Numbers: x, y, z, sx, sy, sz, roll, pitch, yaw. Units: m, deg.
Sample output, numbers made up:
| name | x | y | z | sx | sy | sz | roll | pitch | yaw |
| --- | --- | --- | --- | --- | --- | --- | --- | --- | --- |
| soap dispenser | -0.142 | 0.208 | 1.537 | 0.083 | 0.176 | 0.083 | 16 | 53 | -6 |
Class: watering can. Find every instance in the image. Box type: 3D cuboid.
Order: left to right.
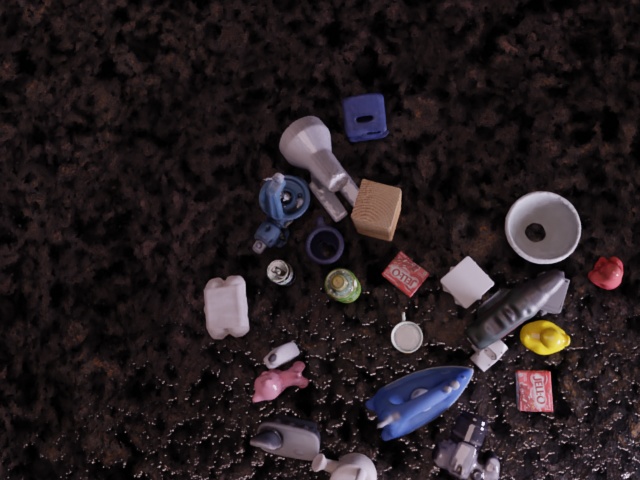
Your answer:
| name | x | y | z | sx | sy | sz | roll | pitch | yaw |
| --- | --- | --- | --- | --- | --- | --- | --- | --- | --- |
| watering can | 0.061 | 0.530 | 1.237 | 0.172 | 0.194 | 0.101 | 13 | 83 | 9 |

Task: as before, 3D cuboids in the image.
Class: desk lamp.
| name | x | y | z | sx | sy | sz | roll | pitch | yaw |
| --- | --- | --- | --- | --- | --- | --- | --- | --- | --- |
| desk lamp | 0.011 | -0.166 | 1.337 | 0.118 | 0.213 | 0.203 | -37 | 79 | 1 |

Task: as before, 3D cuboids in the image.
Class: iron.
| name | x | y | z | sx | sy | sz | roll | pitch | yaw |
| --- | --- | --- | --- | --- | --- | --- | --- | --- | --- |
| iron | 0.231 | 0.350 | 1.269 | 0.258 | 0.141 | 0.118 | -29 | 79 | 2 |

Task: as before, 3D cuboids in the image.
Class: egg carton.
| name | x | y | z | sx | sy | sz | roll | pitch | yaw |
| --- | --- | --- | --- | --- | --- | --- | --- | --- | --- |
| egg carton | -0.227 | 0.164 | 1.392 | 0.107 | 0.069 | 0.150 | -8 | 81 | 6 |

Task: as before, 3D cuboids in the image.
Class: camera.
| name | x | y | z | sx | sy | sz | roll | pitch | yaw |
| --- | --- | --- | --- | --- | --- | --- | --- | --- | --- |
| camera | 0.334 | 0.459 | 1.260 | 0.143 | 0.101 | 0.137 | 23 | 85 | 10 |

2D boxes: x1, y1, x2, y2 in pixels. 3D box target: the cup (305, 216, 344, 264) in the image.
| name | x | y | z | sx | sy | sz | roll | pitch | yaw |
| --- | --- | --- | --- | --- | --- | --- | --- | --- | --- |
| cup | 0.013 | 0.005 | 1.372 | 0.091 | 0.095 | 0.118 | -13 | 80 | 5 |

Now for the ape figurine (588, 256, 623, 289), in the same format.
| name | x | y | z | sx | sy | sz | roll | pitch | yaw |
| --- | --- | --- | --- | --- | --- | --- | --- | --- | --- |
| ape figurine | 0.646 | 0.073 | 1.282 | 0.077 | 0.092 | 0.076 | -18 | 80 | 5 |

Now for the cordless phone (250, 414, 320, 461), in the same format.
| name | x | y | z | sx | sy | sz | roll | pitch | yaw |
| --- | --- | --- | --- | --- | --- | --- | --- | --- | --- |
| cordless phone | -0.078 | 0.452 | 1.271 | 0.147 | 0.185 | 0.094 | 6 | 82 | 8 |

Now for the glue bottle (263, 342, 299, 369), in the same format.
| name | x | y | z | sx | sy | sz | roll | pitch | yaw |
| --- | --- | --- | --- | --- | --- | --- | --- | --- | --- |
| glue bottle | -0.096 | 0.267 | 1.307 | 0.078 | 0.173 | 0.037 | -35 | 79 | 1 |

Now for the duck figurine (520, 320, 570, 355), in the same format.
| name | x | y | z | sx | sy | sz | roll | pitch | yaw |
| --- | --- | --- | --- | --- | --- | --- | --- | --- | --- |
| duck figurine | 0.506 | 0.219 | 1.282 | 0.104 | 0.086 | 0.077 | 8 | 83 | 9 |

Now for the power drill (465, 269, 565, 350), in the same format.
| name | x | y | z | sx | sy | sz | roll | pitch | yaw |
| --- | --- | --- | --- | --- | --- | --- | --- | --- | --- |
| power drill | 0.411 | 0.148 | 1.242 | 0.229 | 0.208 | 0.075 | -40 | 79 | 0 |

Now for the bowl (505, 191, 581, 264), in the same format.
| name | x | y | z | sx | sy | sz | roll | pitch | yaw |
| --- | --- | --- | --- | --- | --- | --- | --- | --- | --- |
| bowl | 0.506 | -0.025 | 1.323 | 0.167 | 0.075 | 0.167 | -1 | 82 | 7 |

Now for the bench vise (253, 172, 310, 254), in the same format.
| name | x | y | z | sx | sy | sz | roll | pitch | yaw |
| --- | --- | --- | --- | --- | --- | --- | --- | --- | --- |
| bench vise | -0.092 | -0.067 | 1.332 | 0.121 | 0.220 | 0.207 | 9 | 83 | 9 |

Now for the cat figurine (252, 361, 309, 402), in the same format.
| name | x | y | z | sx | sy | sz | roll | pitch | yaw |
| --- | --- | --- | --- | --- | --- | --- | --- | --- | --- |
| cat figurine | -0.097 | 0.329 | 1.326 | 0.127 | 0.118 | 0.067 | -20 | 79 | 4 |

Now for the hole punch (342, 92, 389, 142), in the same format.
| name | x | y | z | sx | sy | sz | roll | pitch | yaw |
| --- | --- | --- | --- | --- | --- | --- | --- | --- | --- |
| hole punch | 0.112 | -0.300 | 1.406 | 0.108 | 0.091 | 0.101 | -8 | 81 | 6 |
